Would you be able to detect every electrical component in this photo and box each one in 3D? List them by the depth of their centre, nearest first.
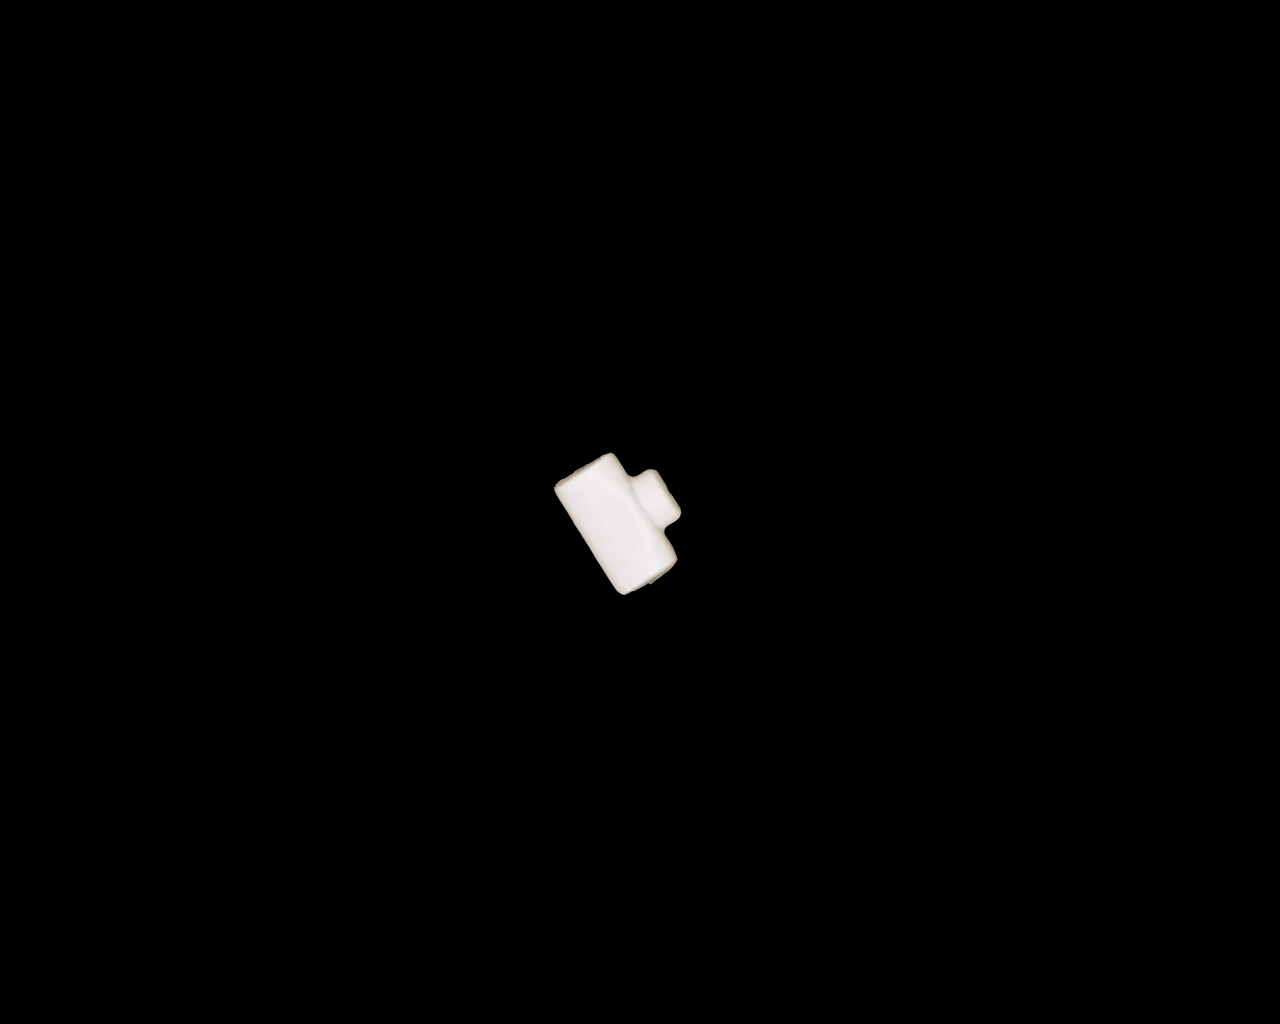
[{"bbox_3d":[0.001,-0.003,0.650,0.079,0.077,0.044,-32,4,2],"label":"electrical component"}]
